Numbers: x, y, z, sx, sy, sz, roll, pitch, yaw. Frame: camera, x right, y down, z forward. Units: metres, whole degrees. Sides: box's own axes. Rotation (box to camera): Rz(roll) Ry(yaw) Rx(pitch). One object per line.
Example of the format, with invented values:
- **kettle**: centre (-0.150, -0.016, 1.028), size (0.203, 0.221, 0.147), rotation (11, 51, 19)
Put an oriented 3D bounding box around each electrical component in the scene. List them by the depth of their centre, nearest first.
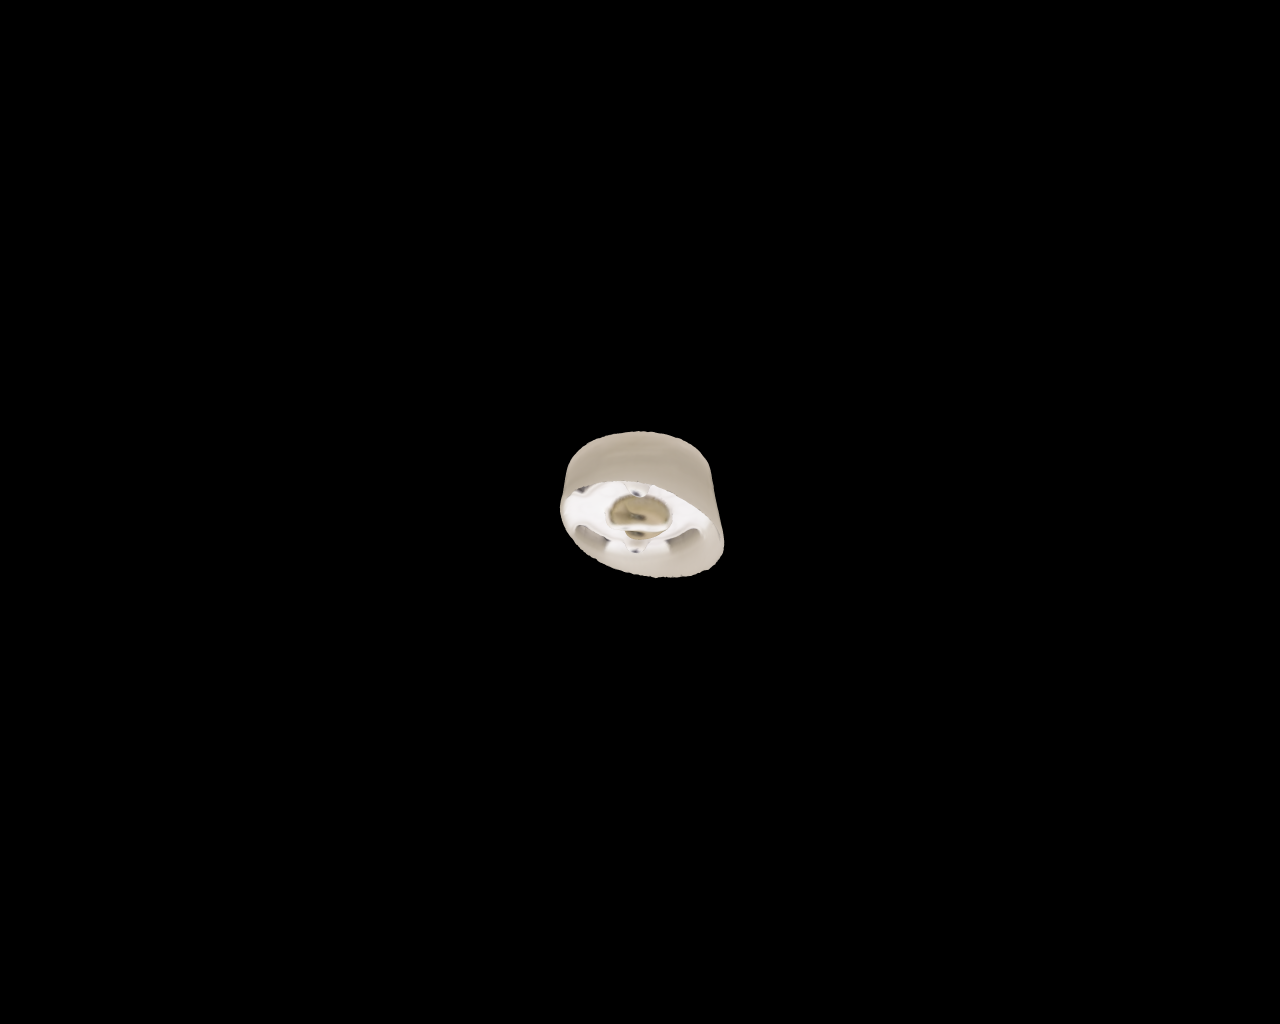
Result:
- **electrical component**: centre (0.001, -0.003, 0.650), size (0.099, 0.064, 0.099), rotation (0, -36, 0)
